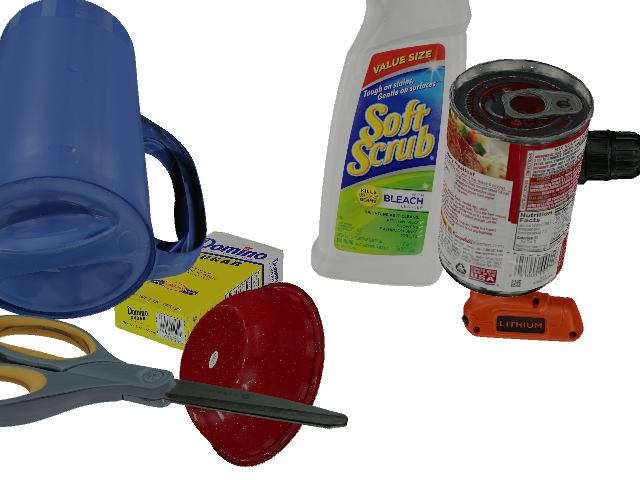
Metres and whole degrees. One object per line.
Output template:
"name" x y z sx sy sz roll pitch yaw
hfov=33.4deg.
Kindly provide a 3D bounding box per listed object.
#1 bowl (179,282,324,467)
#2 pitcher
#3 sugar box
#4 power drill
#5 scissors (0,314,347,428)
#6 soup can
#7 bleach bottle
"bowl" -0.070 0.105 0.896 0.055 0.162 0.162 23 -14 -37
"pitcher" -0.179 -0.069 0.786 0.145 0.243 0.149 -22 -46 12
"sugar box" -0.122 0.047 1.104 0.093 0.048 0.176 16 32 25
"power drill" 0.194 -0.008 0.936 0.185 0.188 0.057 2 13 17
"scissors" -0.097 0.076 0.507 0.202 0.016 0.096 15 28 26
"soup can" 0.096 -0.030 0.537 0.068 0.102 0.068 -1 41 0
"bleach bottle" 0.049 -0.094 0.750 0.102 0.251 0.068 6 23 7
